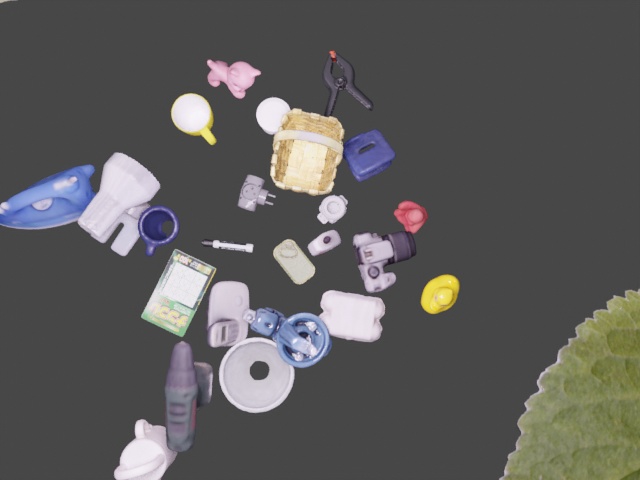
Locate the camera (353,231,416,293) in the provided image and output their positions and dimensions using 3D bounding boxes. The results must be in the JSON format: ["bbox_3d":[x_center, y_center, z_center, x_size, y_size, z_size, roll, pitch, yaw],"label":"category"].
[{"bbox_3d":[0.155,0.040,1.321,0.137,0.100,0.143,-15,87,-3],"label":"camera"}]

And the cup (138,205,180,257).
[{"bbox_3d":[-0.363,-0.016,1.310,0.091,0.095,0.118,17,86,0],"label":"cup"}]

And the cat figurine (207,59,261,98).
[{"bbox_3d":[-0.202,-0.385,1.327,0.128,0.117,0.067,24,86,0],"label":"cat figurine"}]

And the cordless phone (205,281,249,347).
[{"bbox_3d":[-0.210,0.165,1.259,0.094,0.185,0.148,-1,86,-2],"label":"cordless phone"}]

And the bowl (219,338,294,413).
[{"bbox_3d":[-0.142,0.303,1.307,0.167,0.074,0.167,0,86,-2],"label":"bowl"}]

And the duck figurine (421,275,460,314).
[{"bbox_3d":[0.286,0.127,1.327,0.077,0.086,0.104,43,86,1],"label":"duck figurine"}]

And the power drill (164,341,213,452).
[{"bbox_3d":[-0.286,0.324,1.234,0.075,0.208,0.230,2,86,-1],"label":"power drill"}]

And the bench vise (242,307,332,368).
[{"bbox_3d":[-0.073,0.216,1.243,0.207,0.219,0.121,6,86,-1],"label":"bench vise"}]

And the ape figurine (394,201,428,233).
[{"bbox_3d":[0.217,-0.055,1.333,0.076,0.092,0.078,0,86,-2],"label":"ape figurine"}]

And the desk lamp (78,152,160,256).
[{"bbox_3d":[-0.436,-0.074,1.252,0.118,0.213,0.203,32,86,1],"label":"desk lamp"}]

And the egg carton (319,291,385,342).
[{"bbox_3d":[0.072,0.177,1.325,0.150,0.069,0.107,8,86,-1],"label":"egg carton"}]

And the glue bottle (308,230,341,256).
[{"bbox_3d":[0.012,0.005,1.282,0.078,0.173,0.037,-29,87,-3],"label":"glue bottle"}]

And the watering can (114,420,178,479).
[{"bbox_3d":[-0.371,0.480,1.229,0.101,0.194,0.173,-33,88,-3],"label":"watering can"}]

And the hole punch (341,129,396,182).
[{"bbox_3d":[0.109,-0.202,1.340,0.108,0.091,0.101,-29,88,-3],"label":"hole punch"}]

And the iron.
[{"bbox_3d":[-0.629,-0.088,1.282,0.258,0.141,0.119,-21,87,-3],"label":"iron"}]
